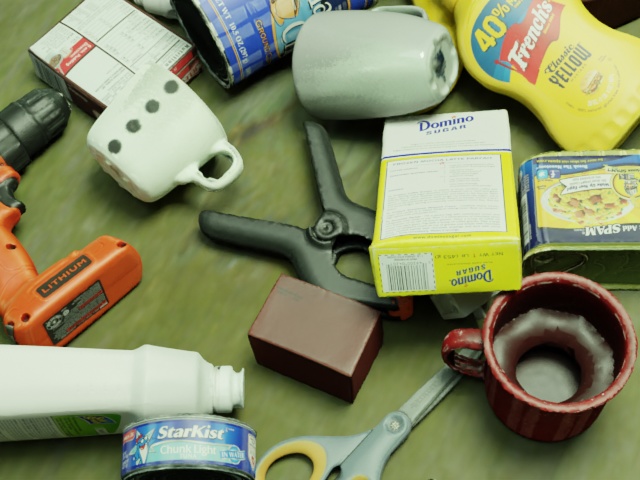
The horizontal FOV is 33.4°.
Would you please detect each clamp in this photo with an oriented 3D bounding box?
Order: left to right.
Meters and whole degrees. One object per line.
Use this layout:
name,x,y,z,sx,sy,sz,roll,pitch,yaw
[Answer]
clamp,-0.005,0.001,0.769,0.120,0.039,0.172,-37,62,-3

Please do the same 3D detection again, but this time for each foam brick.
foam brick,-0.001,0.067,0.725,0.078,0.051,0.053,21,65,17

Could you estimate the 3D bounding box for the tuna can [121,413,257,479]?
tuna can,-0.083,0.138,0.676,0.086,0.086,0.034,-3,64,4

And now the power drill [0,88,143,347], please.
power drill,-0.219,-0.016,0.792,0.188,0.057,0.184,39,70,25

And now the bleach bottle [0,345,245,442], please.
bleach bottle,-0.176,0.102,0.710,0.251,0.102,0.068,0,70,-1

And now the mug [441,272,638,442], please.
mug,0.136,0.078,0.685,0.117,0.081,0.093,4,62,7

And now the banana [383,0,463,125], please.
banana,0.082,-0.178,0.854,0.069,0.037,0.198,-2,62,5

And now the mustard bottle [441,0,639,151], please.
mustard bottle,0.159,-0.146,0.790,0.192,0.058,0.096,42,101,12

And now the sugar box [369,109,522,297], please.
sugar box,0.086,-0.030,0.727,0.093,0.048,0.176,-3,31,10

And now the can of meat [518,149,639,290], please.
can of meat,0.189,-0.015,0.744,0.102,0.057,0.084,-1,60,5

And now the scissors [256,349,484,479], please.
scissors,0.030,0.123,0.712,0.096,0.016,0.201,25,66,19

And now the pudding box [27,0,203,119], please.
pudding box,-0.166,-0.145,0.864,0.114,0.039,0.090,36,69,19

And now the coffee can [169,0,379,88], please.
coffee can,-0.038,-0.198,0.841,0.140,0.103,0.103,-31,63,-10
